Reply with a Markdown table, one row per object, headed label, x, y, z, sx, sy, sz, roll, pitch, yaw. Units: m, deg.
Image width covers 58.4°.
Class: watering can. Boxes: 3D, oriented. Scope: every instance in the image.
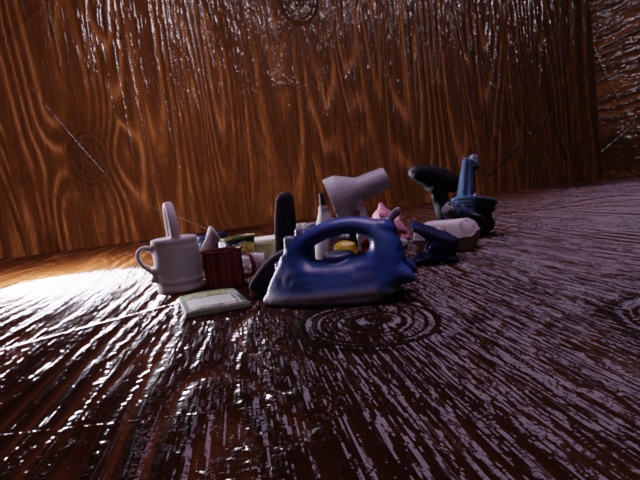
| label | x | y | z | sx | sy | sz | roll | pitch | yaw |
| --- | --- | --- | --- | --- | --- | --- | --- | --- | --- |
| watering can | -0.306 | 0.012 | 1.239 | 0.173 | 0.194 | 0.100 | -12 | 8 | -40 |

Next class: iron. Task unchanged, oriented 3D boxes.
| label | x | y | z | sx | sy | sz | roll | pitch | yaw |
| --- | --- | --- | --- | --- | --- | --- | --- | --- | --- |
| iron | 0.023 | 0.029 | 0.928 | 0.258 | 0.141 | 0.119 | -6 | 6 | 11 |

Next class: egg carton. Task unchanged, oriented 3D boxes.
| label | x | y | z | sx | sy | sz | roll | pitch | yaw |
| --- | --- | --- | --- | --- | --- | --- | --- | --- | --- |
| egg carton | 0.298 | -0.011 | 1.353 | 0.150 | 0.069 | 0.107 | -4 | 6 | 28 |

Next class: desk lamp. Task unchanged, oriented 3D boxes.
| label | x | y | z | sx | sy | sz | roll | pitch | yaw |
| --- | --- | --- | --- | --- | --- | --- | --- | --- | --- |
| desk lamp | 0.116 | -0.077 | 1.511 | 0.203 | 0.213 | 0.118 | -7 | 6 | 0 |

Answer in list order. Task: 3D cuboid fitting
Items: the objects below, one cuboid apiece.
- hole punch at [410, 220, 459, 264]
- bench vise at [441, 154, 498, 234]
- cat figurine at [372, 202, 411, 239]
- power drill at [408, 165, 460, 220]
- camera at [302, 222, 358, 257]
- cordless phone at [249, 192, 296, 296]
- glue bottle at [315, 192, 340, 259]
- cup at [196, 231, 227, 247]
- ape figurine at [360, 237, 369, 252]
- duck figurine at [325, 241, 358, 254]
| label | x | y | z | sx | sy | sz | roll | pitch | yaw |
| --- | --- | --- | --- | --- | --- | --- | --- | --- | --- |
| hole punch | 0.240 | 0.000 | 1.203 | 0.101 | 0.091 | 0.109 | -6 | 6 | 9 |
| bench vise | 0.396 | -0.114 | 1.507 | 0.121 | 0.220 | 0.208 | -4 | 7 | 28 |
| cat figurine | 0.197 | -0.051 | 1.642 | 0.128 | 0.118 | 0.067 | -12 | 8 | -43 |
| power drill | 0.334 | -0.114 | 1.636 | 0.075 | 0.208 | 0.230 | -2 | 8 | 41 |
| camera | 0.013 | 0.005 | 1.390 | 0.136 | 0.101 | 0.143 | -5 | 6 | 22 |
| cordless phone | -0.079 | 0.005 | 1.072 | 0.094 | 0.185 | 0.148 | -5 | 6 | 17 |
| glue bottle | 0.014 | -0.017 | 1.241 | 0.037 | 0.173 | 0.078 | -4 | 6 | 26 |
| cup | -0.294 | 0.027 | 1.586 | 0.091 | 0.095 | 0.118 | -7 | 6 | 5 |
| ape figurine | 0.134 | -0.004 | 1.370 | 0.077 | 0.092 | 0.076 | -6 | 6 | 7 |
| duck figurine | 0.053 | 0.044 | 1.026 | 0.104 | 0.086 | 0.078 | -4 | 6 | 27 |
